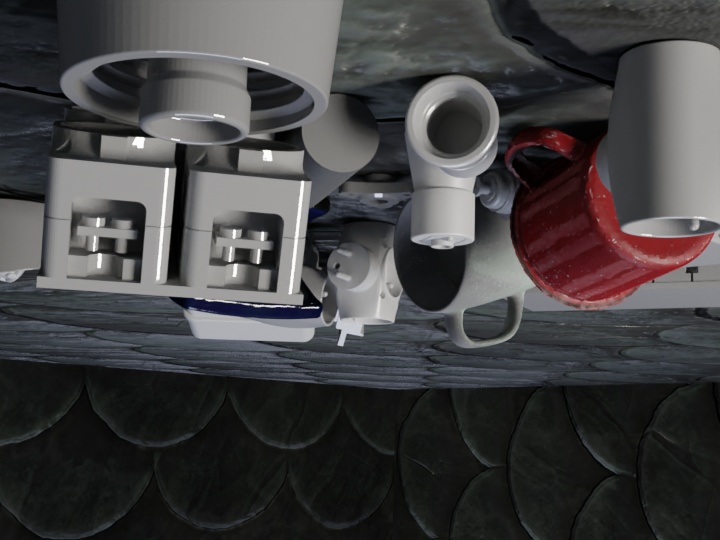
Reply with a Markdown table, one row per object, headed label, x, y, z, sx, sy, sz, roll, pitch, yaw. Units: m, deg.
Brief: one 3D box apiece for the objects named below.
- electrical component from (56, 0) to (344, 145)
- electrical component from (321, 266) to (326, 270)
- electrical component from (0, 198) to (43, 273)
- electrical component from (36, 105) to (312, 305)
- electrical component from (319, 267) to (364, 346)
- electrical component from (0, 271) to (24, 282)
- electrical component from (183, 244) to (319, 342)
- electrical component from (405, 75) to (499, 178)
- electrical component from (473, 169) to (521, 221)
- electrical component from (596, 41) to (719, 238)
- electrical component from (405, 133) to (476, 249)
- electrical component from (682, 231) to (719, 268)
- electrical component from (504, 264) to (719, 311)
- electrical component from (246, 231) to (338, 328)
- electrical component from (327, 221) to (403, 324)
| label | x | y | z | sx | sy | sz | roll | pitch | yaw |
| --- | --- | --- | --- | --- | --- | --- | --- | --- | --- |
| electrical component | -0.060 | -0.081 | 0.402 | 0.108 | 0.060 | 0.108 | 2 | 171 | 0 |
| electrical component | -0.023 | 0.023 | 1.068 | 0.047 | 0.055 | 0.055 | -1 | 171 | -4 |
| electrical component | -0.264 | -0.019 | 0.814 | 0.099 | 0.064 | 0.099 | 2 | 171 | 0 |
| electrical component | -0.091 | -0.039 | 0.512 | 0.105 | 0.060 | 0.186 | 4 | -168 | -13 |
| electrical component | -0.022 | 0.027 | 1.005 | 0.064 | 0.042 | 0.081 | 10 | 130 | -7 |
| electrical component | -0.310 | -0.019 | 0.898 | 0.062 | 0.048 | 0.048 | 19 | 162 | -41 |
| electrical component | -0.094 | 0.016 | 0.940 | 0.113 | 0.078 | 0.057 | 2 | 154 | 0 |
| electrical component | 0.049 | -0.067 | 0.532 | 0.044 | 0.044 | 0.065 | 0 | 175 | 11 |
| electrical component | 0.101 | -0.045 | 0.655 | 0.078 | 0.040 | 0.040 | 7 | 169 | -30 |
| electrical component | 0.131 | -0.053 | 0.484 | 0.043 | 0.077 | 0.079 | 4 | 171 | -11 |
| electrical component | 0.046 | -0.045 | 0.590 | 0.044 | 0.065 | 0.044 | 2 | 171 | 0 |
| electrical component | 0.198 | -0.032 | 0.687 | 0.100 | 0.048 | 0.100 | -7 | 167 | 43 |
| electrical component | 0.206 | -0.007 | 0.807 | 0.186 | 0.060 | 0.105 | -2 | 170 | 25 |
| electrical component | -0.056 | 0.004 | 0.871 | 0.077 | 0.079 | 0.043 | 5 | 158 | 18 |
| electrical component | 0.000 | 0.000 | 0.842 | 0.044 | 0.077 | 0.079 | -2 | 170 | 25 |
